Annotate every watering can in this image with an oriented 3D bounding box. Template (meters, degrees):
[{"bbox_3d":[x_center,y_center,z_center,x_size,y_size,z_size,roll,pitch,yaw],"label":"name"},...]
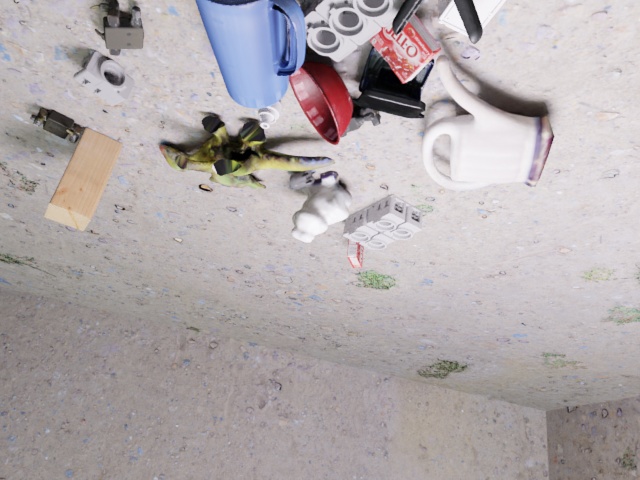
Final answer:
[{"bbox_3d":[0.292,-0.184,0.901,0.224,0.106,0.340,3,153,12],"label":"watering can"}]

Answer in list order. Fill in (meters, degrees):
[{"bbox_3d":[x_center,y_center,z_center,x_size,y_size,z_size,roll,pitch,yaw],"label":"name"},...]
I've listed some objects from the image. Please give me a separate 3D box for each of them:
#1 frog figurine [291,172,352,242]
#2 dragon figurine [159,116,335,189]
[{"bbox_3d":[0.004,-0.060,1.192,0.137,0.163,0.120,-4,150,27],"label":"frog figurine"},{"bbox_3d":[-0.172,-0.168,1.153,0.410,0.123,0.240,11,171,2],"label":"dragon figurine"}]
